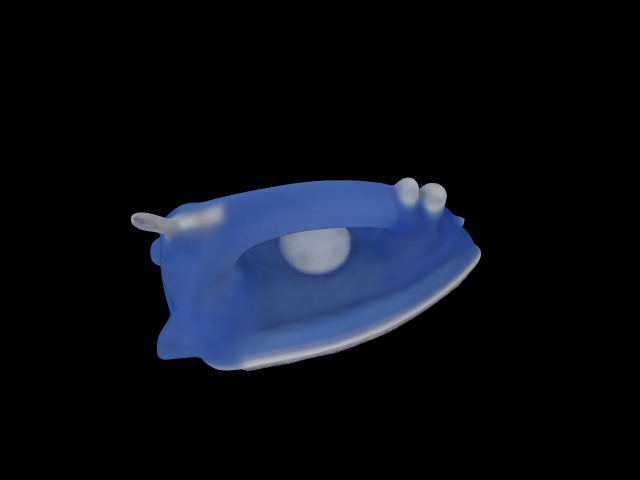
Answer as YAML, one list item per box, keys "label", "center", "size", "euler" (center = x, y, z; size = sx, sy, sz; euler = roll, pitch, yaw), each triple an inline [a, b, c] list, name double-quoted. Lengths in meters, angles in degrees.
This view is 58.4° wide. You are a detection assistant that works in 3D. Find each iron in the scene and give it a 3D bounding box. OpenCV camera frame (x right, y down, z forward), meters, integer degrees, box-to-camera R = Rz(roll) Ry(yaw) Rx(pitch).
- label: "iron"
  center: [0.004, 0.001, 0.400]
  size: [0.258, 0.141, 0.118]
  euler: [-11, 60, -6]
